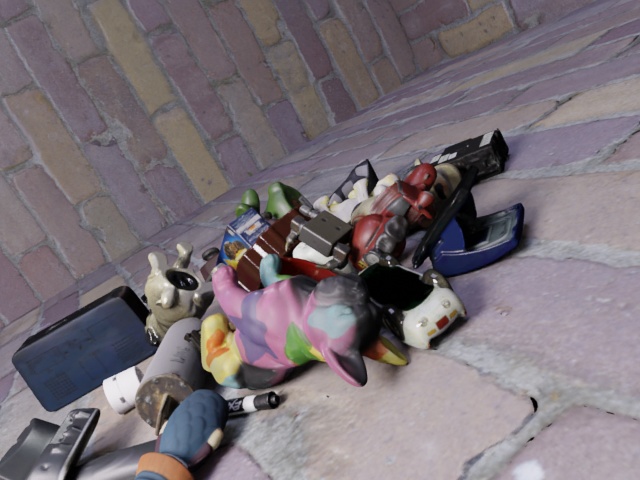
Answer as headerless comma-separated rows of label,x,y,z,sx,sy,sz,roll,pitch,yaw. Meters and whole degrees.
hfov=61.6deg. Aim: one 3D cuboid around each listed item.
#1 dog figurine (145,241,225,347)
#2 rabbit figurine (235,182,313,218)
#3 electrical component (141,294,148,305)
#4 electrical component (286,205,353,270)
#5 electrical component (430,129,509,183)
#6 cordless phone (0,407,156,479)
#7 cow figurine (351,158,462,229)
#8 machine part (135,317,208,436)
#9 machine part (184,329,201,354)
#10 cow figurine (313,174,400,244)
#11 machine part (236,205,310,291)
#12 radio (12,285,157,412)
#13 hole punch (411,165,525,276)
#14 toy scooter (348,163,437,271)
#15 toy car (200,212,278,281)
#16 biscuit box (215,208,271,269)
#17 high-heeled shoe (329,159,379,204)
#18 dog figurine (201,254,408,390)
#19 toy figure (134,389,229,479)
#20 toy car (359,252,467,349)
dog figurine,-0.240,0.120,0.857,0.190,0.121,0.172,-60,-12,19
rabbit figurine,-0.113,-0.035,1.170,0.170,0.159,0.121,-39,19,26
electrical component,-0.303,0.120,1.104,0.119,0.074,0.048,-25,16,31
electrical component,0.000,-0.002,0.754,0.078,0.102,0.045,-47,-19,-51
electrical component,0.257,-0.135,0.946,0.134,0.058,0.115,-19,16,34
cordless phone,-0.260,0.248,0.633,0.184,0.088,0.147,-18,15,0
cow figurine,0.141,-0.061,0.876,0.195,0.085,0.127,-29,21,6
machine part,-0.186,0.170,0.712,0.079,0.079,0.243,-28,14,5
machine part,-0.102,0.122,0.718,0.139,0.039,0.084,-18,25,-35
cow figurine,0.080,-0.053,0.952,0.167,0.098,0.068,-24,-18,-7
machine part,-0.070,0.025,0.897,0.179,0.056,0.179,-45,-9,-9
radio,-0.411,0.190,0.959,0.230,0.131,0.073,-30,17,-4
hole punch,0.182,-0.011,0.654,0.115,0.092,0.142,-58,-2,36
toy scooter,0.107,-0.028,0.741,0.184,0.075,0.135,-54,8,5
toy car,-0.155,0.025,1.098,0.202,0.089,0.053,-34,-17,11
biscuit box,-0.141,0.030,0.957,0.063,0.059,0.202,-42,-11,-36
high-heeled shoe,0.052,-0.085,1.095,0.145,0.086,0.249,-23,22,14
dog figurine,-0.021,0.108,0.567,0.219,0.191,0.108,25,20,39
toy figure,-0.140,0.214,0.523,0.064,0.057,0.154,-27,18,33
toy car,0.087,0.064,0.605,0.073,0.056,0.202,-39,16,-9
